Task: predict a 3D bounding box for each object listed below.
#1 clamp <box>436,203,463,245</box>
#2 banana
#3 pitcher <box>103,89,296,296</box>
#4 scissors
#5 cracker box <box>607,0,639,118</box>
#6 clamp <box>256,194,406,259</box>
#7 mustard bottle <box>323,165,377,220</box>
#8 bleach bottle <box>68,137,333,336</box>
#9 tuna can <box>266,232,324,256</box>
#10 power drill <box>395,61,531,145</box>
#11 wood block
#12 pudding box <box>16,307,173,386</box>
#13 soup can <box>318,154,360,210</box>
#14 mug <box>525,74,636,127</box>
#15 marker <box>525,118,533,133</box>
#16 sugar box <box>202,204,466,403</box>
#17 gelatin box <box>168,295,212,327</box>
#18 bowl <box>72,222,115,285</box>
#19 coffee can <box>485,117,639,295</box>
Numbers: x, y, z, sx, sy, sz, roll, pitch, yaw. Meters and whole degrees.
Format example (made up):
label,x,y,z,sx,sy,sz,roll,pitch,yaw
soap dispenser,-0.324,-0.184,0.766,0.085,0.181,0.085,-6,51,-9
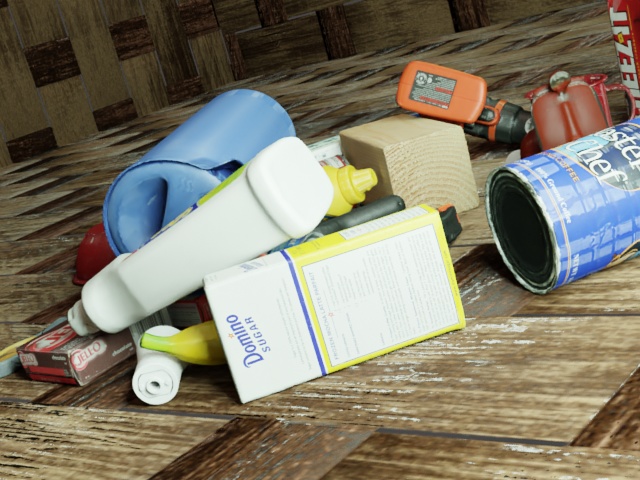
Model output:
label,x,y,z,sx,sy,sz,roll,pitch,yaw
clamp,0.051,0.012,0.981,0.165,0.036,0.209,-13,9,43
banana,-0.070,0.064,0.871,0.070,0.037,0.197,32,19,12
pitcher,-0.109,-0.053,1.027,0.149,0.145,0.242,4,26,12
scissors,-0.250,0.089,1.069,0.096,0.016,0.201,-6,17,31
cracker box,0.381,-0.189,1.136,0.072,0.164,0.214,-14,14,-1
clamp,-0.007,0.001,1.048,0.171,0.039,0.120,-20,-8,-39
mustard bottle,-0.027,-0.035,1.146,0.192,0.058,0.096,-21,-9,22
bleach bottle,-0.110,0.013,0.846,0.251,0.068,0.102,-32,9,25
tuna can,-0.011,0.039,0.842,0.034,0.086,0.086,-12,14,25
power drill,0.181,-0.153,1.257,0.185,0.057,0.187,16,2,24
wood block,0.095,-0.082,1.195,0.090,0.091,0.206,-17,13,-8
pudding box,-0.202,0.089,0.963,0.090,0.039,0.113,-2,20,45
soup can,-0.013,-0.053,1.252,0.102,0.068,0.069,-21,14,-17
mug,0.298,-0.139,1.206,0.117,0.081,0.093,-14,13,8
marker,0.258,-0.104,1.128,0.020,0.020,0.120,-3,-14,44
sugar box,0.011,0.045,0.776,0.176,0.093,0.048,-17,13,-4
gelatin box,-0.120,0.057,1.018,0.089,0.030,0.073,-5,19,40
bowl,-0.237,0.002,1.323,0.162,0.055,0.162,-16,14,4
coffee can,0.213,-0.030,0.818,0.140,0.103,0.103,-20,14,-14
